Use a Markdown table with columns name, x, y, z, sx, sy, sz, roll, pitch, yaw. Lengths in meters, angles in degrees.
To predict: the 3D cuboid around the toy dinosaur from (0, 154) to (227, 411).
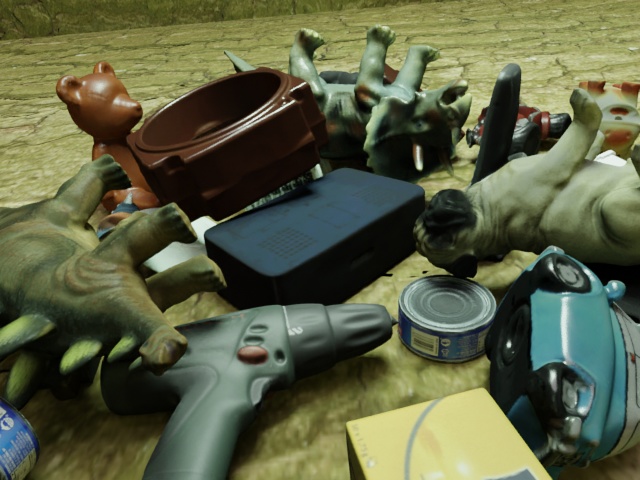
| name | x | y | z | sx | sy | sz | roll | pitch | yaw |
| --- | --- | --- | --- | --- | --- | --- | --- | --- | --- |
| toy dinosaur | -0.232 | 0.019 | 0.453 | 0.198 | 0.104 | 0.472 | -38 | 33 | -24 |

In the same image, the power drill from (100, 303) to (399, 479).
| name | x | y | z | sx | sy | sz | roll | pitch | yaw |
| --- | --- | --- | --- | --- | --- | --- | --- | --- | --- |
| power drill | -0.049 | 0.118 | 0.371 | 0.232 | 0.085 | 0.207 | -6 | 34 | 2 |

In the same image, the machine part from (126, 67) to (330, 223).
| name | x | y | z | sx | sy | sz | roll | pitch | yaw |
| --- | --- | --- | --- | --- | --- | --- | --- | --- | --- |
| machine part | -0.109 | -0.117 | 0.617 | 0.201 | 0.087 | 0.201 | -30 | 34 | -14 |

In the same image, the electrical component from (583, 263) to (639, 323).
| name | x | y | z | sx | sy | sz | roll | pitch | yaw |
| --- | --- | --- | --- | --- | --- | --- | --- | --- | --- |
| electrical component | 0.273 | 0.058 | 0.446 | 0.115 | 0.058 | 0.134 | -24 | 35 | -32 |

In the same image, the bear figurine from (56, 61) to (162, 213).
| name | x | y | z | sx | sy | sz | roll | pitch | yaw |
| --- | --- | --- | --- | --- | --- | --- | --- | --- | --- |
| bear figurine | -0.251 | -0.129 | 0.710 | 0.132 | 0.195 | 0.120 | 4 | 28 | 13 |

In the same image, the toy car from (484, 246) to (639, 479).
| name | x | y | z | sx | sy | sz | roll | pitch | yaw |
| --- | --- | --- | --- | --- | --- | --- | --- | --- | --- |
| toy car | 0.177 | 0.088 | 0.368 | 0.103 | 0.109 | 0.162 | 17 | 42 | 2 |

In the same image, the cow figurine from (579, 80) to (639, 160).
| name | x | y | z | sx | sy | sz | roll | pitch | yaw |
| --- | --- | --- | --- | --- | --- | --- | --- | --- | --- |
| cow figurine | 0.402 | -0.160 | 0.759 | 0.086 | 0.127 | 0.195 | 6 | 18 | 17 |

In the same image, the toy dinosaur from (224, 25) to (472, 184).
| name | x | y | z | sx | sy | sz | roll | pitch | yaw |
| --- | --- | --- | --- | --- | --- | --- | --- | --- | --- |
| toy dinosaur | 0.025 | -0.170 | 0.713 | 0.405 | 0.192 | 0.131 | 9 | 0 | 35 |

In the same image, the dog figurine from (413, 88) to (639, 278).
| name | x | y | z | sx | sy | sz | roll | pitch | yaw |
| --- | --- | --- | --- | --- | --- | --- | --- | --- | --- |
| dog figurine | 0.195 | -0.005 | 0.466 | 0.190 | 0.121 | 0.172 | -42 | 53 | 17 |

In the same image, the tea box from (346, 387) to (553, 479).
| name | x | y | z | sx | sy | sz | roll | pitch | yaw |
| --- | --- | --- | --- | --- | --- | --- | --- | --- | --- |
| tea box | 0.082 | 0.167 | 0.277 | 0.098 | 0.068 | 0.170 | -12 | 30 | -12 |

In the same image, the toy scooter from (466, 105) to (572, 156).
| name | x | y | z | sx | sy | sz | roll | pitch | yaw |
| --- | --- | --- | --- | --- | --- | --- | --- | --- | --- |
| toy scooter | 0.280 | -0.165 | 0.811 | 0.135 | 0.075 | 0.184 | 23 | 37 | 39 |

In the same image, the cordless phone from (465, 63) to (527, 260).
| name | x | y | z | sx | sy | sz | roll | pitch | yaw |
| --- | --- | --- | --- | --- | --- | --- | --- | --- | --- |
| cordless phone | 0.184 | -0.086 | 0.581 | 0.089 | 0.184 | 0.146 | 20 | 38 | 29 |

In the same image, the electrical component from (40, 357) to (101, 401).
| name | x | y | z | sx | sy | sz | roll | pitch | yaw |
| --- | --- | --- | --- | --- | --- | --- | --- | --- | --- |
| electrical component | -0.222 | 0.093 | 0.472 | 0.078 | 0.045 | 0.102 | -3 | 30 | 1 |

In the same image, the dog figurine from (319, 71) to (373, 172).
| name | x | y | z | sx | sy | sz | roll | pitch | yaw |
| --- | --- | --- | --- | --- | --- | --- | --- | --- | --- |
| dog figurine | 0.046 | -0.192 | 0.866 | 0.191 | 0.108 | 0.219 | -16 | 36 | -23 |

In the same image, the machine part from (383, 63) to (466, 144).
| name | x | y | z | sx | sy | sz | roll | pitch | yaw |
| --- | --- | --- | --- | --- | --- | --- | --- | --- | --- |
| machine part | 0.138 | -0.196 | 0.814 | 0.179 | 0.056 | 0.179 | 31 | 27 | -19 |

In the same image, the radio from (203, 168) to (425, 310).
| name | x | y | z | sx | sy | sz | roll | pitch | yaw |
| --- | --- | --- | --- | --- | --- | --- | --- | --- | --- |
| radio | -0.001 | -0.002 | 0.576 | 0.131 | 0.073 | 0.229 | 22 | 38 | 40 |

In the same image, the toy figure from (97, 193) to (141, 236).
| name | x | y | z | sx | sy | sz | roll | pitch | yaw |
| --- | --- | --- | --- | --- | --- | --- | --- | --- | --- |
| toy figure | -0.235 | 0.006 | 0.608 | 0.064 | 0.057 | 0.154 | -23 | 28 | 21 |
